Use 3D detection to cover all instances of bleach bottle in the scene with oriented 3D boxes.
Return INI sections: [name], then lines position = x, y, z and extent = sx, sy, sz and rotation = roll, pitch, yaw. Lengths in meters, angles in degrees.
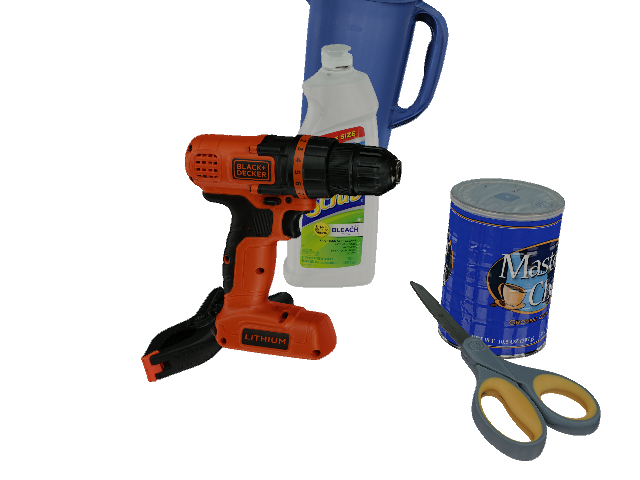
[bleach bottle]
position = 0.009, -0.076, 1.100
extent = 0.102, 0.251, 0.068
rotation = 0, 25, 2

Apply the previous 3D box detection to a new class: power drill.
[power drill]
position = -0.023, 0.003, 0.899
extent = 0.185, 0.188, 0.057
rotation = 6, 15, 19

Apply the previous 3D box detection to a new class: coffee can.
[coffee can]
position = 0.165, 0.024, 0.987
extent = 0.103, 0.140, 0.103
rotation = 2, 21, -1

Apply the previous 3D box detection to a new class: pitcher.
[pitcher]
position = 0.049, -0.191, 1.290
extent = 0.144, 0.243, 0.149
rotation = -5, 29, -24

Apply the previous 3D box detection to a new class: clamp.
[clamp]
position = -0.110, 0.093, 1.108
extent = 0.120, 0.039, 0.171
rotation = -10, 21, 38

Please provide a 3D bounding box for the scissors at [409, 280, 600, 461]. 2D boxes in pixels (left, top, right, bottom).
[scissors]
position = 0.132, 0.084, 0.769
extent = 0.096, 0.016, 0.202
rotation = -1, 31, -9
